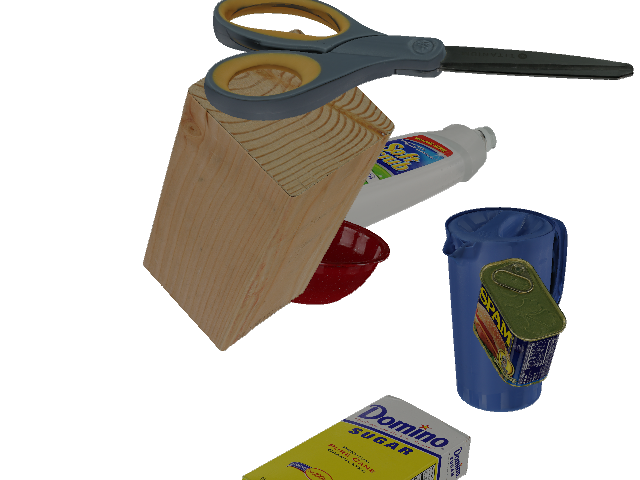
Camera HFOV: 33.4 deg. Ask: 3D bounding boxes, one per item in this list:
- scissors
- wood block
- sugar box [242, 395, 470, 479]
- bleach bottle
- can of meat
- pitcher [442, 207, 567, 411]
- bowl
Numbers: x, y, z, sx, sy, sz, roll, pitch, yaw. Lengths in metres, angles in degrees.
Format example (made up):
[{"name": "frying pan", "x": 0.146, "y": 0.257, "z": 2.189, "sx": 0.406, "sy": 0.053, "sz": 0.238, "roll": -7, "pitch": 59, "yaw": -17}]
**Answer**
[{"name": "scissors", "x": 0.034, "y": -0.076, "z": 0.494, "sx": 0.202, "sy": 0.016, "sz": 0.096, "roll": 17, "pitch": 50, "yaw": 18}, {"name": "wood block", "x": -0.042, "y": -0.025, "z": 0.691, "sx": 0.090, "sy": 0.091, "sz": 0.206, "roll": -35, "pitch": -15, "yaw": -31}, {"name": "sugar box", "x": 0.031, "y": 0.188, "z": 0.860, "sx": 0.093, "sy": 0.048, "sz": 0.175, "roll": 24, "pitch": 35, "yaw": 38}, {"name": "bleach bottle", "x": 0.089, "y": -0.082, "z": 1.219, "sx": 0.250, "sy": 0.068, "sz": 0.103, "roll": -23, "pitch": 44, "yaw": -24}, {"name": "can of meat", "x": 0.194, "y": 0.083, "z": 1.061, "sx": 0.057, "sy": 0.102, "sz": 0.084, "roll": -14, "pitch": -42, "yaw": -14}, {"name": "pitcher", "x": 0.234, "y": 0.084, "z": 1.344, "sx": 0.149, "sy": 0.243, "sz": 0.145, "roll": 1, "pitch": 20, "yaw": 12}, {"name": "bowl", "x": -0.019, "y": 0.018, "z": 1.000, "sx": 0.162, "sy": 0.055, "sz": 0.162, "roll": 10, "pitch": 17, "yaw": -3}]
